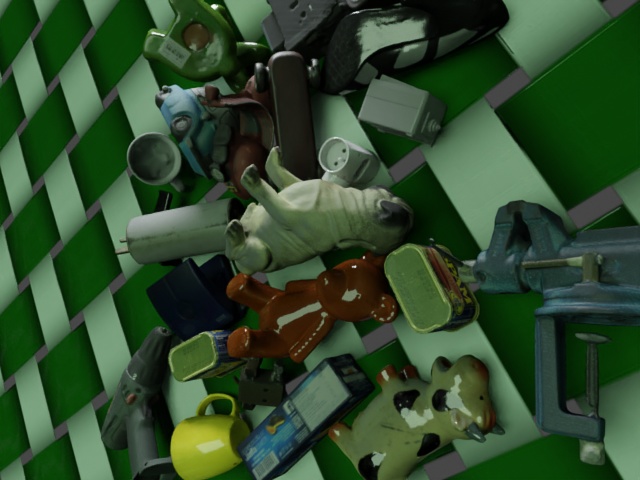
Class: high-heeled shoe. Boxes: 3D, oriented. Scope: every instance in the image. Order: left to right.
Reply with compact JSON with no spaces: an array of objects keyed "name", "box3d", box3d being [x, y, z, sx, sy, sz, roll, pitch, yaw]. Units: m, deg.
[{"name":"high-heeled shoe","box3d":[0.106,-0.240,0.672,0.249,0.145,0.086,-17,78,61]}]

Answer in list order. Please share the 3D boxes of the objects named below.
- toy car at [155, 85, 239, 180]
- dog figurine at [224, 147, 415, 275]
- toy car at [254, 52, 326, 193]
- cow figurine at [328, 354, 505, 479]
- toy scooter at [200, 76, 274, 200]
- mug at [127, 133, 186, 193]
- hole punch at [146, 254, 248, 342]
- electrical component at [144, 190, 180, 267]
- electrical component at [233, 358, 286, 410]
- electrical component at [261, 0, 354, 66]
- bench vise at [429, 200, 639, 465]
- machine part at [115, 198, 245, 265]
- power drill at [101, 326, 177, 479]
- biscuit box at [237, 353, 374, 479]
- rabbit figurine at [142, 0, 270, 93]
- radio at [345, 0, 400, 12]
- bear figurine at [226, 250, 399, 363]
[{"name":"toy car","box3d":[-0.180,-0.179,0.828,0.103,0.109,0.162,-27,56,-7]},{"name":"dog figurine","box3d":[-0.002,-0.002,0.634,0.191,0.121,0.172,25,131,6]},{"name":"toy car","box3d":[-0.036,-0.150,0.725,0.089,0.053,0.202,-8,94,-7]},{"name":"cow figurine","box3d":[0.112,0.202,0.600,0.195,0.085,0.127,-51,55,17]},{"name":"toy scooter","box3d":[-0.116,-0.151,0.756,0.075,0.135,0.183,12,94,34]},{"name":"mug","box3d":[-0.264,-0.126,0.886,0.081,0.109,0.107,-48,22,-5]},{"name":"hole punch","box3d":[-0.187,0.091,0.814,0.142,0.092,0.116,-33,72,24]},{"name":"electrical component","box3d":[-0.257,-0.021,0.893,0.075,0.047,0.119,15,94,33]},{"name":"electrical component","box3d":[-0.086,0.192,0.741,0.078,0.045,0.102,2,129,0]},{"name":"electrical component","box3d":[-0.018,-0.316,0.751,0.134,0.058,0.115,-32,67,28]},{"name":"bench vise","box3d":[0.229,0.079,0.508,0.224,0.128,0.240,-3,77,32]},{"name":"machine part","box3d":[-0.197,-0.013,0.805,0.243,0.079,0.079,-11,79,14]},{"name":"power drill","box3d":[-0.272,0.280,0.838,0.232,0.086,0.207,-56,48,22]},{"name":"biscuit box","box3d":[-0.022,0.235,0.701,0.202,0.062,0.059,-49,63,22]},{"name":"rabbit figurine","box3d":[-0.157,-0.292,0.800,0.159,0.170,0.121,26,106,-9]},{"name":"radio","box3d":[0.116,-0.388,0.654,0.229,0.073,0.131,-34,69,27]},{"name":"bear figurine","box3d":[-0.009,0.077,0.669,0.196,0.132,0.120,-32,49,35]}]
